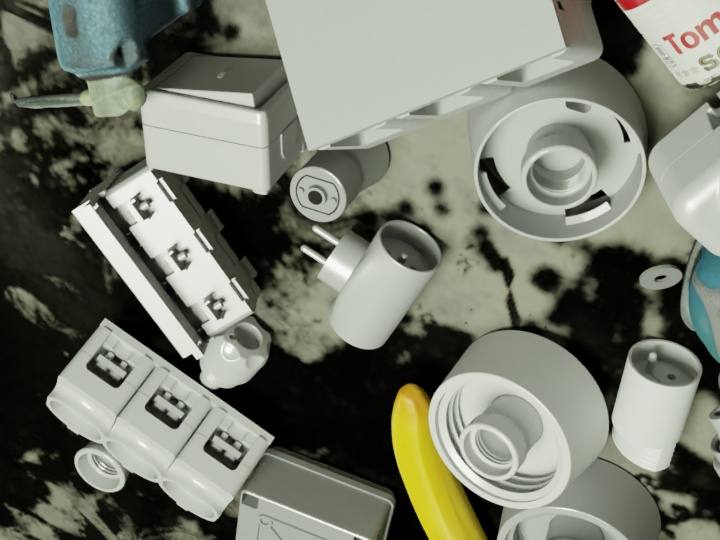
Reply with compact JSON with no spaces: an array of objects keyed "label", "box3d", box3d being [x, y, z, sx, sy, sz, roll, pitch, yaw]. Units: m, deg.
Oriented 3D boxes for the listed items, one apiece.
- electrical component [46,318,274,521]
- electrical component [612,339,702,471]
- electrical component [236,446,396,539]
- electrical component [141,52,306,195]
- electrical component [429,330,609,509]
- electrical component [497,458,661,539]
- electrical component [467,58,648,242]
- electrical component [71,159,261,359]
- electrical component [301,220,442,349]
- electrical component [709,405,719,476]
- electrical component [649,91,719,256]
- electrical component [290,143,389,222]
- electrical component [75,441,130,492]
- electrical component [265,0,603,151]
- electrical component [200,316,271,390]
[{"label":"electrical component","box3d":[-0.150,0.116,0.796,0.150,0.061,0.089,35,152,-2]},{"label":"electrical component","box3d":[0.178,0.087,0.658,0.043,0.043,0.081,15,128,15]},{"label":"electrical component","box3d":[-0.037,0.204,0.828,0.109,0.056,0.108,19,128,11]},{"label":"electrical component","box3d":[-0.086,-0.093,0.641,0.096,0.061,0.061,13,127,16]},{"label":"electrical component","box3d":[0.094,0.099,0.678,0.108,0.060,0.108,18,125,29]},{"label":"electrical component","box3d":[0.145,0.185,0.730,0.108,0.060,0.108,12,126,17]},{"label":"electrical component","box3d":[0.107,-0.067,0.587,0.099,0.064,0.099,4,128,5]},{"label":"electrical component","box3d":[-0.123,-0.012,0.711,0.063,0.078,0.121,-30,108,13]},{"label":"electrical component","box3d":[0.000,0.000,0.678,0.079,0.044,0.077,33,130,0]},{"label":"electrical component","box3d":[0.233,0.110,0.649,0.048,0.048,0.062,-26,103,35]},{"label":"electrical component","box3d":[0.196,-0.055,0.523,0.054,0.059,0.095,35,117,-26]},{"label":"electrical component","box3d":[-0.014,-0.056,0.630,0.044,0.065,0.044,11,122,18]},{"label":"electrical component","box3d":[-0.193,0.142,0.856,0.045,0.055,0.045,12,126,17]},{"label":"electrical component","box3d":[0.037,-0.126,0.551,0.150,0.062,0.089,-18,87,32]},{"label":"electrical component","box3d":[-0.093,0.063,0.764,0.043,0.043,0.062,39,131,-5]}]
